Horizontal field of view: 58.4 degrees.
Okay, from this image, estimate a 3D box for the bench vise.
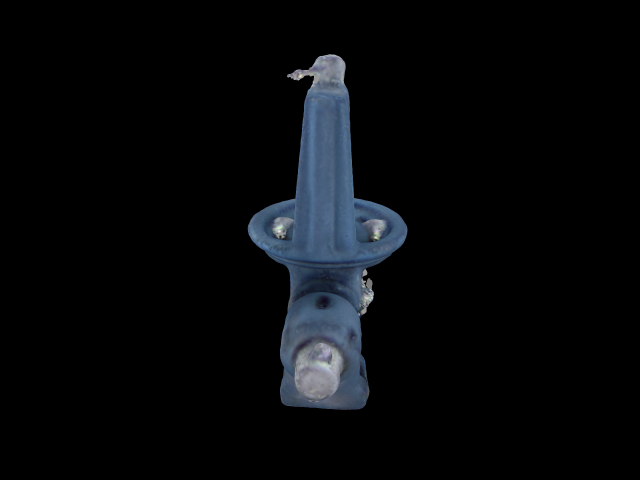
[{"bbox_3d":[0.015,0.000,0.402,0.121,0.220,0.207,-10,41,-11],"label":"bench vise"}]
